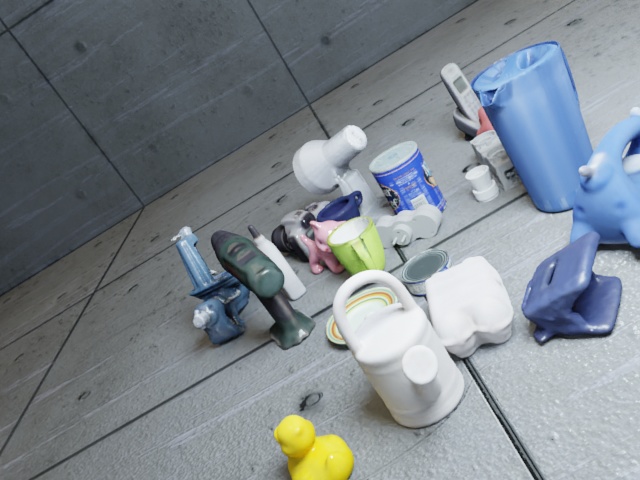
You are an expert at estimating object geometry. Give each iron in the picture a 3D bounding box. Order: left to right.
[{"bbox_3d":[0.418,-0.101,0.768,0.259,0.142,0.118,-45,25,-29],"label":"iron"}]

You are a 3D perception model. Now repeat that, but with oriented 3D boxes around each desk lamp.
[{"bbox_3d":[0.066,-0.138,1.240,0.202,0.214,0.118,-10,31,44],"label":"desk lamp"}]

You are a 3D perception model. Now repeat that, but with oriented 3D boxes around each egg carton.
[{"bbox_3d":[0.199,0.086,0.768,0.107,0.069,0.150,-27,22,14],"label":"egg carton"}]

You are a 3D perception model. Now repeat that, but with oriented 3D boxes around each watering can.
[{"bbox_3d":[0.090,0.120,0.673,0.101,0.194,0.172,-44,24,-26],"label":"watering can"}]

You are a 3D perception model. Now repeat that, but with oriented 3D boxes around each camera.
[{"bbox_3d":[-0.044,-0.026,1.308,0.136,0.101,0.143,-8,32,47],"label":"camera"}]

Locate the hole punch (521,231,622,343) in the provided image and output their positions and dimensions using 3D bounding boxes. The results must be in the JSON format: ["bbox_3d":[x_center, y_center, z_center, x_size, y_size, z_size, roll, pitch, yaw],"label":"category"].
[{"bbox_3d":[0.290,0.054,0.680,0.100,0.091,0.109,-13,29,41],"label":"hole punch"}]

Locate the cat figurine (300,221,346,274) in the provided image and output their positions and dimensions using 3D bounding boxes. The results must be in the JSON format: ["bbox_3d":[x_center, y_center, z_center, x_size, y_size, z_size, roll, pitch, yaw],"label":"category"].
[{"bbox_3d":[0.010,0.004,1.142,0.127,0.118,0.067,-7,33,48],"label":"cat figurine"}]

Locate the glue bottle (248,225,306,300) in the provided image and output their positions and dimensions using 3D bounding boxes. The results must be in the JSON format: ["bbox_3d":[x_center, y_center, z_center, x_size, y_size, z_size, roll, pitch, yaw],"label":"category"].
[{"bbox_3d":[-0.093,0.039,1.133,0.037,0.173,0.078,-37,22,-11],"label":"glue bottle"}]

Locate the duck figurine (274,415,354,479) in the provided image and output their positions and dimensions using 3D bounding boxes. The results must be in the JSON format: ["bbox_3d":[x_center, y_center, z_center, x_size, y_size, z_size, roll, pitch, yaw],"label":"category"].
[{"bbox_3d":[-0.015,0.250,0.689,0.104,0.086,0.078,-3,36,52],"label":"duck figurine"}]

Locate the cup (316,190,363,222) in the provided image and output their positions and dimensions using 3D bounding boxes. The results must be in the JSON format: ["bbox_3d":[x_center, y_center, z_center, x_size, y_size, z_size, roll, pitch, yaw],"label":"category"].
[{"bbox_3d":[0.061,-0.040,1.198,0.118,0.095,0.091,-43,24,-24],"label":"cup"}]

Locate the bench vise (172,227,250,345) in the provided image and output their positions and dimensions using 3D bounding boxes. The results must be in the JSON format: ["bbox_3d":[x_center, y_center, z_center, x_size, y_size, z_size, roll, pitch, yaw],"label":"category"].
[{"bbox_3d":[-0.219,0.083,1.150,0.121,0.220,0.207,-33,21,1],"label":"bench vise"}]

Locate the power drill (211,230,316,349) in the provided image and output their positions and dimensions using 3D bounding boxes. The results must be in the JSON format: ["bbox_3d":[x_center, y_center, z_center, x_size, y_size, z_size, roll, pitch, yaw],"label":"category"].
[{"bbox_3d":[-0.103,0.083,1.004,0.076,0.209,0.229,-39,22,-15],"label":"power drill"}]

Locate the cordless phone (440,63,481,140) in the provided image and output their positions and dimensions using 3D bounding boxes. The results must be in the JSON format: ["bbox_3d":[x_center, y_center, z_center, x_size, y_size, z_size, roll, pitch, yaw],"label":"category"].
[{"bbox_3d":[0.354,-0.335,1.305,0.148,0.185,0.093,-44,24,-27],"label":"cordless phone"}]

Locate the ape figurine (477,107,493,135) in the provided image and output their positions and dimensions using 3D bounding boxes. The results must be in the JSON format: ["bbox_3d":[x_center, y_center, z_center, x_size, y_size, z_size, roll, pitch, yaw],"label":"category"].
[{"bbox_3d":[0.368,-0.248,1.225,0.077,0.092,0.076,-25,23,19],"label":"ape figurine"}]
